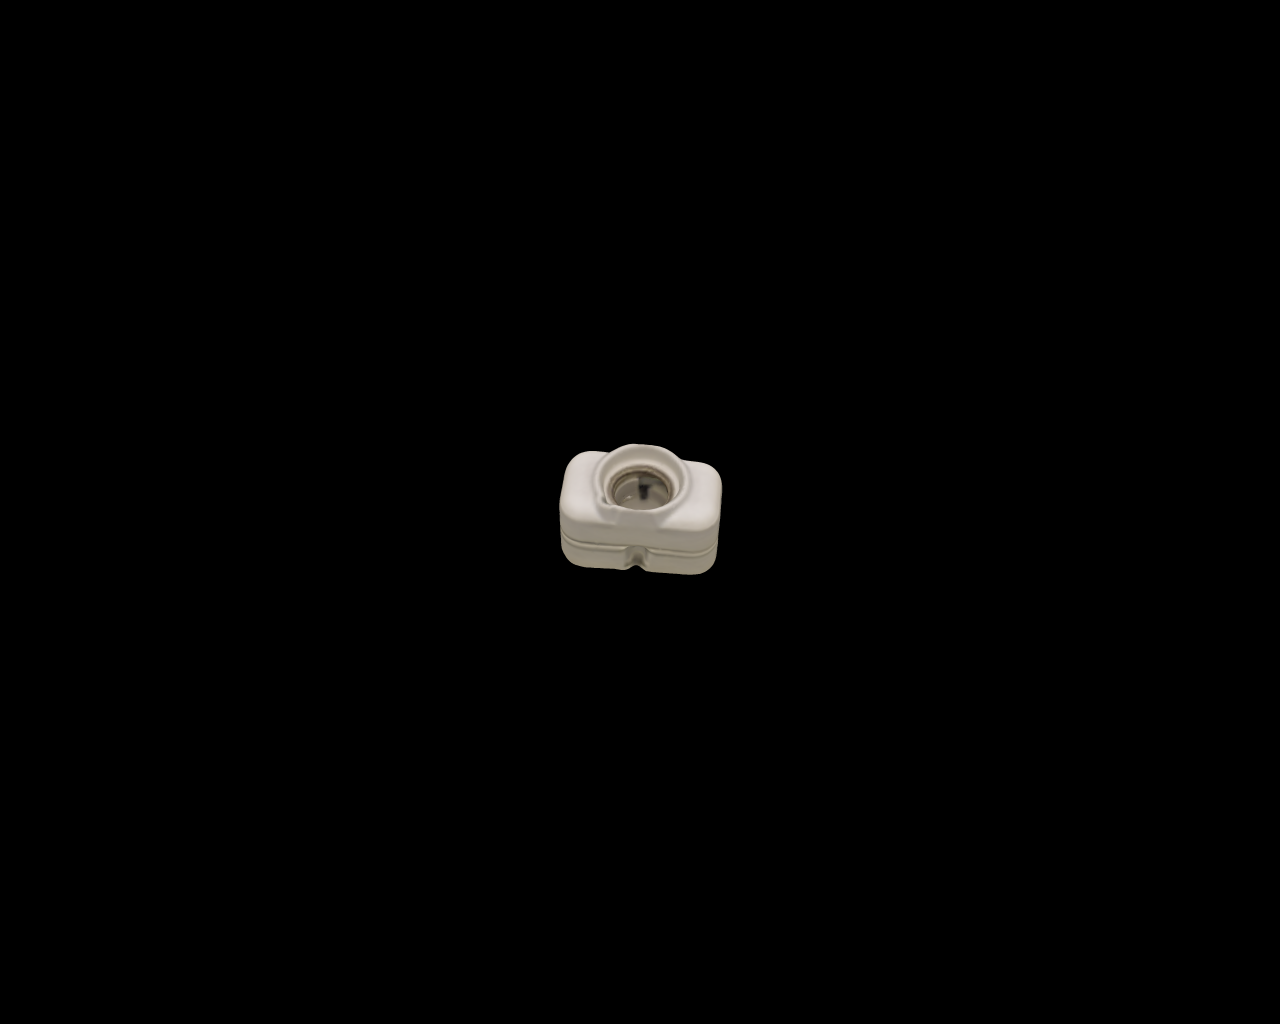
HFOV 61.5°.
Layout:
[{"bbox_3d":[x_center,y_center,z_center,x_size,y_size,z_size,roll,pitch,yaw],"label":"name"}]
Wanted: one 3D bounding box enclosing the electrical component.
[{"bbox_3d":[0.001,-0.003,0.650,0.095,0.054,0.059,5,-37,4],"label":"electrical component"}]
